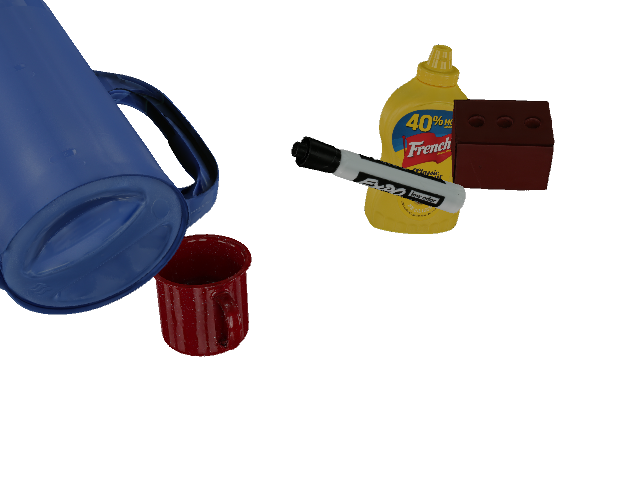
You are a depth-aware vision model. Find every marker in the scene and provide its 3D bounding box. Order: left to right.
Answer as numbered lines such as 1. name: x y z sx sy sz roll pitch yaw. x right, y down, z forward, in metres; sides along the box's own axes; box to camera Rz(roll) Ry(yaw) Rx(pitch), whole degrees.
1. marker: 0.037 -0.041 0.663 0.121 0.020 0.020 15 -7 -26

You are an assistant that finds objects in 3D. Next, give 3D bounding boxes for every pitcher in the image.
1. pitcher: -0.194 -0.078 0.774 0.145 0.243 0.149 -43 -32 15

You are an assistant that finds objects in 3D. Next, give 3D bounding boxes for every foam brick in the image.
1. foam brick: 0.144 -0.076 0.852 0.078 0.053 0.051 1 -43 3

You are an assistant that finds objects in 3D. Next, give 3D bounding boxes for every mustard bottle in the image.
1. mustard bottle: 0.105 -0.102 1.069 0.096 0.192 0.058 3 27 -11

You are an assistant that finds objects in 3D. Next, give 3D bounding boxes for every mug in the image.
1. mug: -0.101 0.057 0.969 0.093 0.081 0.117 -19 34 -27
